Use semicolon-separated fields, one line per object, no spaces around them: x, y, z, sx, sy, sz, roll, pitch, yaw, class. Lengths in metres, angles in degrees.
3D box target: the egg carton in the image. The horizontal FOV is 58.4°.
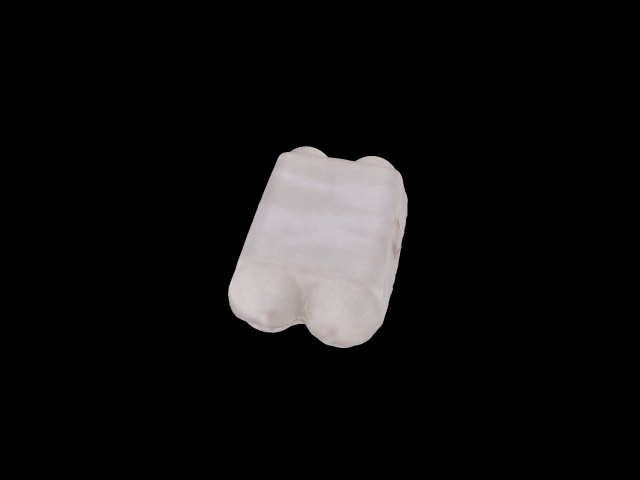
0.004;0.001;0.400;0.107;0.069;0.150;10;54;7;egg carton
